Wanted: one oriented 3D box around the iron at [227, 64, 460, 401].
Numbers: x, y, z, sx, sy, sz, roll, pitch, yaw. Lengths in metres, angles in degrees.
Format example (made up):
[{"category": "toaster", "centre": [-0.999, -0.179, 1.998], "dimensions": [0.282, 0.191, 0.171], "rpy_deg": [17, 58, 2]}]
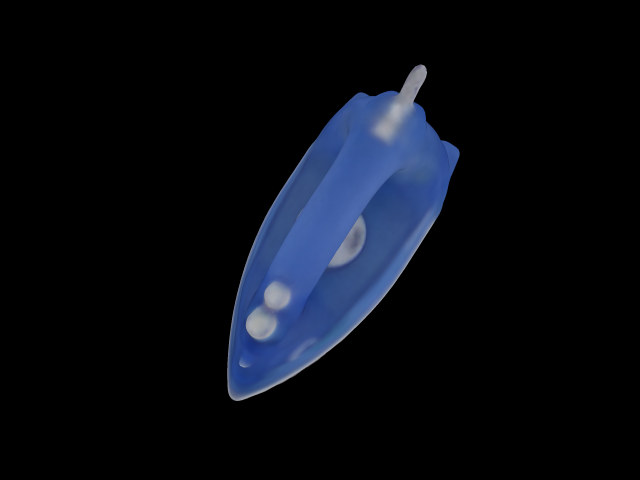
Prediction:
[{"category": "iron", "centre": [0.004, 0.001, 0.400], "dimensions": [0.118, 0.141, 0.258], "rpy_deg": [31, 79, 7]}]
